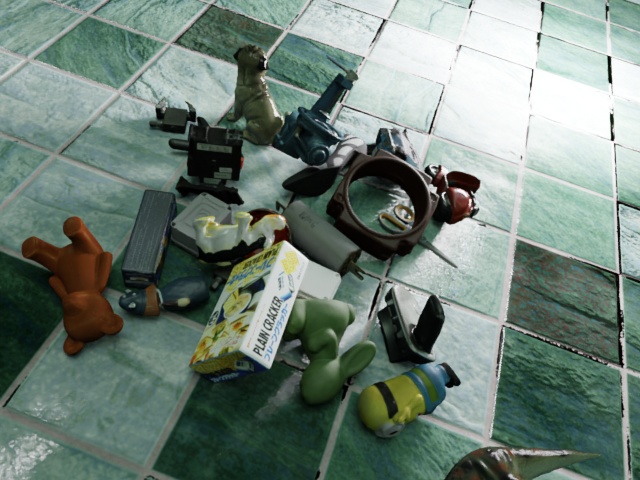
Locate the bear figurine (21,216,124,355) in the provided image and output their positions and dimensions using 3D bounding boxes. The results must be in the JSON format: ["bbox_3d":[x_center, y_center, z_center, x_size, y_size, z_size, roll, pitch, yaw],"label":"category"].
[{"bbox_3d":[-0.414,0.080,0.906,0.120,0.131,0.196,-24,52,2],"label":"bear figurine"}]

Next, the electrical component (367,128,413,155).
[{"bbox_3d":[0.163,-0.237,1.327,0.119,0.047,0.075,2,51,-13],"label":"electrical component"}]

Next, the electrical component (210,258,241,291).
[{"bbox_3d":[-0.167,0.068,1.030,0.063,0.021,0.094,26,51,9],"label":"electrical component"}]

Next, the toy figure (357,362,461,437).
[{"bbox_3d":[0.147,0.262,0.907,0.180,0.082,0.089,-26,50,-23],"label":"toy figure"}]

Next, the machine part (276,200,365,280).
[{"bbox_3d":[-0.002,-0.003,1.085,0.243,0.079,0.079,41,55,19],"label":"machine part"}]

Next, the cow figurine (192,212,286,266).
[{"bbox_3d":[-0.145,-0.002,0.991,0.167,0.098,0.068,-4,8,-5],"label":"cow figurine"}]

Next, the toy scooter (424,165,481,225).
[{"bbox_3d":[0.319,-0.106,1.240,0.135,0.075,0.184,4,47,-10],"label":"toy scooter"}]

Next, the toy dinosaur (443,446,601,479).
[{"bbox_3d":[0.251,0.390,0.810,0.405,0.131,0.192,-28,63,-36],"label":"toy dinosaur"}]

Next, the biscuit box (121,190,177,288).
[{"bbox_3d":[-0.323,-0.005,1.031,0.063,0.059,0.203,7,51,-6],"label":"biscuit box"}]

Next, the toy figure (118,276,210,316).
[{"bbox_3d":[-0.276,0.103,0.956,0.154,0.064,0.057,-13,93,-15],"label":"toy figure"}]

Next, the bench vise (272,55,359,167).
[{"bbox_3d":[-0.001,-0.273,1.179,0.129,0.240,0.224,29,20,-23],"label":"bench vise"}]

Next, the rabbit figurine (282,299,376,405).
[{"bbox_3d":[0.008,0.196,0.929,0.159,0.121,0.170,4,69,-18],"label":"rabbit figurine"}]

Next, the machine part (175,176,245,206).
[{"bbox_3d":[-0.230,-0.101,1.124,0.139,0.084,0.039,12,78,8],"label":"machine part"}]

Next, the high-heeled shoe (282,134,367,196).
[{"bbox_3d":[0.007,-0.184,1.233,0.249,0.086,0.145,-12,53,-26],"label":"high-heeled shoe"}]

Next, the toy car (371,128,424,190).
[{"bbox_3d":[0.171,-0.177,1.239,0.103,0.161,0.109,-27,54,24],"label":"toy car"}]

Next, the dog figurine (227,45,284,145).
[{"bbox_3d":[-0.137,-0.332,1.246,0.172,0.190,0.121,39,55,16],"label":"dog figurine"}]

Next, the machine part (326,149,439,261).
[{"bbox_3d":[0.132,-0.075,1.127,0.201,0.087,0.201,30,69,1],"label":"machine part"}]

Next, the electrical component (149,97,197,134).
[{"bbox_3d":[-0.343,-0.293,1.264,0.102,0.045,0.078,9,49,-5],"label":"electrical component"}]

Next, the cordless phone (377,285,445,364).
[{"bbox_3d":[0.169,0.127,0.951,0.089,0.184,0.147,-5,54,-10],"label":"cordless phone"}]

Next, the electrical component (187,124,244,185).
[{"bbox_3d":[-0.223,-0.176,1.139,0.115,0.134,0.058,8,50,-10],"label":"electrical component"}]
